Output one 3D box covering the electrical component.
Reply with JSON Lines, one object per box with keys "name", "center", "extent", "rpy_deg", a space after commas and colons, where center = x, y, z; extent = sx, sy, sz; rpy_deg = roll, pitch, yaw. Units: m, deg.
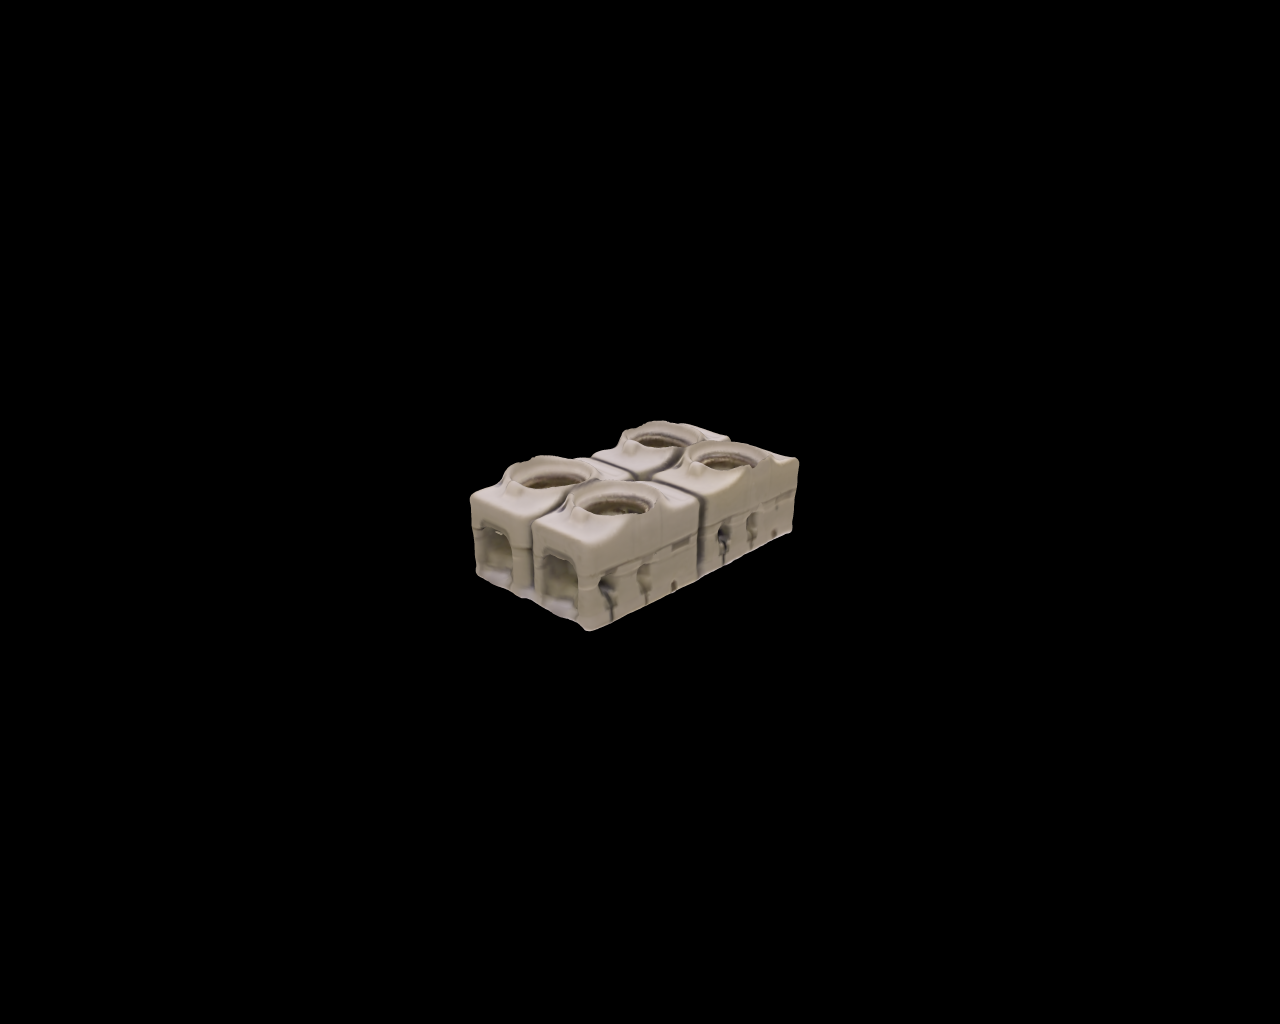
{"name": "electrical component", "center": [0.001, -0.003, 0.650], "extent": [0.105, 0.060, 0.186], "rpy_deg": [22, 32, 40]}
